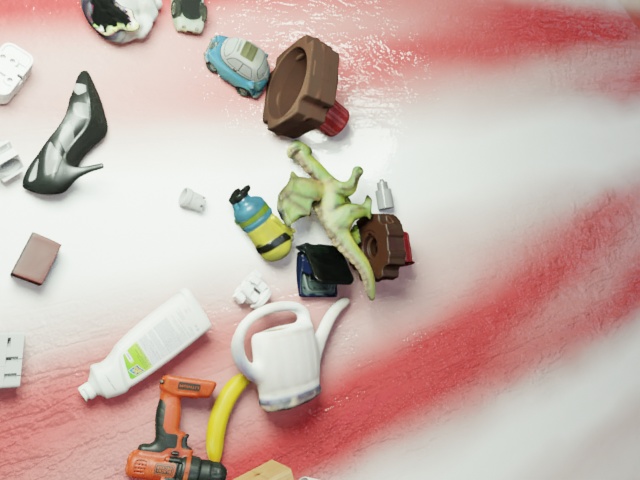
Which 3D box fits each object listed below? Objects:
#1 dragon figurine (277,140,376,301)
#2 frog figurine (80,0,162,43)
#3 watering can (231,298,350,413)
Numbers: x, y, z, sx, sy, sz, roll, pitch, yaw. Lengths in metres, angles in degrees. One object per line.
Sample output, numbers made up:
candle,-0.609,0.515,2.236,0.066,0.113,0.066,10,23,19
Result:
dragon figurine,0.004,-0.060,1.189,0.243,0.120,0.417,4,63,-32
frog figurine,-0.404,-0.478,1.056,0.136,0.121,0.163,35,28,-15
watering can,-0.041,0.242,1.128,0.349,0.103,0.225,-4,83,-43
